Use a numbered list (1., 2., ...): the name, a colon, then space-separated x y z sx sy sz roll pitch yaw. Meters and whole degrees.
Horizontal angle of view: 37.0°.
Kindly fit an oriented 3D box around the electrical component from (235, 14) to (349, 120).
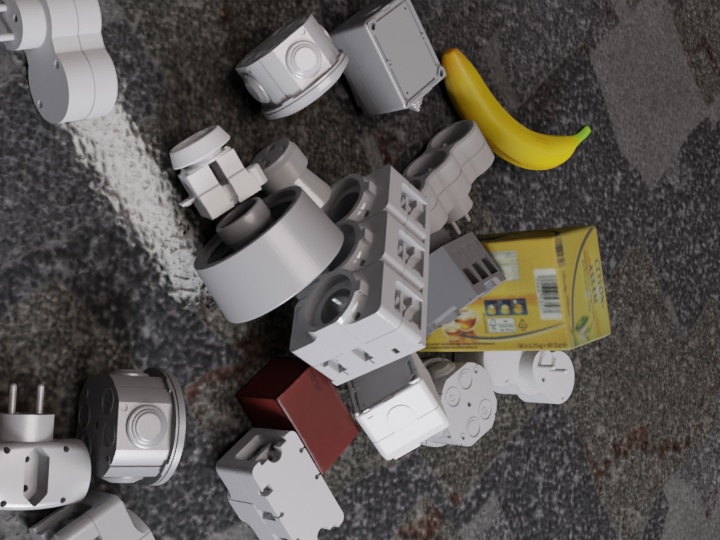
1. electrical component: -0.053 -0.158 0.838 0.051 0.080 0.080 52 56 -21

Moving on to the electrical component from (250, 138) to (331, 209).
1. electrical component: -0.056 -0.071 0.853 0.055 0.045 0.045 50 57 -28

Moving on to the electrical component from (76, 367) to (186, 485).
1. electrical component: -0.156 0.105 0.729 0.051 0.080 0.080 8 82 -36

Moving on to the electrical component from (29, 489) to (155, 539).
1. electrical component: -0.172 0.198 0.728 0.056 0.050 0.089 -34 110 -38

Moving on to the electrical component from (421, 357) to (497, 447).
1. electrical component: 0.079 0.119 0.961 0.080 0.051 0.080 3 86 -42

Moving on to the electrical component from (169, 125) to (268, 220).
1. electrical component: -0.110 -0.074 0.800 0.066 0.048 0.055 -34 109 -14

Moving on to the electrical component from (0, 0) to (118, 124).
1. electrical component: -0.215 -0.165 0.708 0.074 0.052 0.138 -19 99 -42

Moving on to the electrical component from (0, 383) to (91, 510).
1. electrical component: -0.218 0.113 0.695 0.077 0.043 0.079 7 83 -42

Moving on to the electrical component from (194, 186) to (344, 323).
1. electrical component: -0.073 -0.019 0.796 0.060 0.108 0.108 54 55 -19

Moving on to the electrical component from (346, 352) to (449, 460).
1. electrical component: 0.030 0.104 0.892 0.062 0.096 0.061 -30 114 5

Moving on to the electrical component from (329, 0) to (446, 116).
1. electrical component: 0.023 -0.176 0.920 0.062 0.061 0.096 -44 116 -35

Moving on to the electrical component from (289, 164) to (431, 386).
1. electrical component: 0.000 0.000 0.836 0.062 0.089 0.150 39 40 -33

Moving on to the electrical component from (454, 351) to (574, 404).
1. electrical component: 0.162 0.093 1.023 0.138 0.074 0.052 20 74 -40

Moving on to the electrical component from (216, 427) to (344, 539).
1. electrical component: -0.064 0.170 0.824 0.050 0.056 0.089 -43 115 -35

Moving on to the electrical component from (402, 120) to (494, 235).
1. electrical component: 0.077 -0.066 0.969 0.138 0.052 0.073 -51 120 -33
